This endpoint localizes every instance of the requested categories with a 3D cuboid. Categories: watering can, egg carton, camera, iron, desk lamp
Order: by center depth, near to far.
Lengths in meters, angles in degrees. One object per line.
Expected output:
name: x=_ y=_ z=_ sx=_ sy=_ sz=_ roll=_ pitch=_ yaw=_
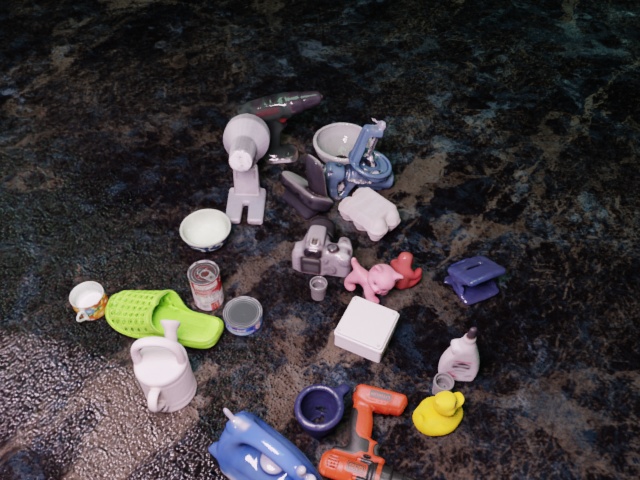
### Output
iron: x=-0.073 y=0.386 z=0.992 sx=0.257 sy=0.141 sz=0.119 roll=28 pitch=53 yaw=22
watering can: x=-0.300 y=0.233 z=1.088 sx=0.101 sy=0.194 sz=0.172 roll=-14 pitch=50 yaw=-13
camera: x=0.012 y=0.005 z=1.360 sx=0.143 sy=0.101 sz=0.137 roll=8 pitch=49 yaw=6
desk lamp: x=-0.186 y=-0.182 z=1.447 sx=0.118 sy=0.214 sz=0.203 roll=0 pitch=48 yaw=-1
egg carton: x=0.126 y=-0.068 z=1.449 sx=0.107 sy=0.069 sz=0.150 roll=-36 pitch=58 yaw=-29

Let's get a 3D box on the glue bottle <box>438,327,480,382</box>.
glue bottle: x=0.283 y=0.221 z=1.125 sx=0.078 sy=0.173 sz=0.037 roll=3 pitch=48 yaw=2

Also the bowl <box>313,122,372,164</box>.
bowl: x=0.063 y=-0.253 z=1.609 sx=0.167 sy=0.075 sz=0.167 roll=1 pitch=48 yaw=-1

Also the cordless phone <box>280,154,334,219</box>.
cordless phone: x=-0.035 y=-0.160 z=1.450 sx=0.147 sy=0.185 sz=0.094 roll=37 pitch=57 yaw=27

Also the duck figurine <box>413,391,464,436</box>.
duck figurine: x=0.229 y=0.322 z=1.092 sx=0.105 sy=0.086 sz=0.077 roll=-16 pitch=51 yaw=-15

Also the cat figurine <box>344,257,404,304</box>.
cat figurine: x=0.119 y=0.082 z=1.282 sx=0.127 sy=0.118 sz=0.067 roll=31 pitch=55 yaw=24

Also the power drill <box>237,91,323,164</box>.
power drill: x=-0.107 y=-0.313 z=1.569 sx=0.229 sy=0.208 sz=0.075 roll=-5 pitch=48 yaw=-5

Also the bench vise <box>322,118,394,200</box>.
bench vise: x=0.098 y=-0.200 z=1.465 sx=0.208 sy=0.220 sz=0.121 roll=-21 pitch=52 yaw=-19

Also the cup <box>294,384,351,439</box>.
cup: x=0.008 y=0.325 z=1.079 sx=0.118 sy=0.095 sz=0.091 roll=-31 pitch=56 yaw=-26

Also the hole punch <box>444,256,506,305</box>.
hole punch: x=0.352 y=0.079 z=1.308 sx=0.109 sy=0.091 sz=0.101 roll=-19 pitch=51 yaw=-17

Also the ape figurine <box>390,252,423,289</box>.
ape figurine: x=0.195 y=0.064 z=1.318 sx=0.077 sy=0.092 sz=0.076 roll=37 pitch=57 yaw=27
